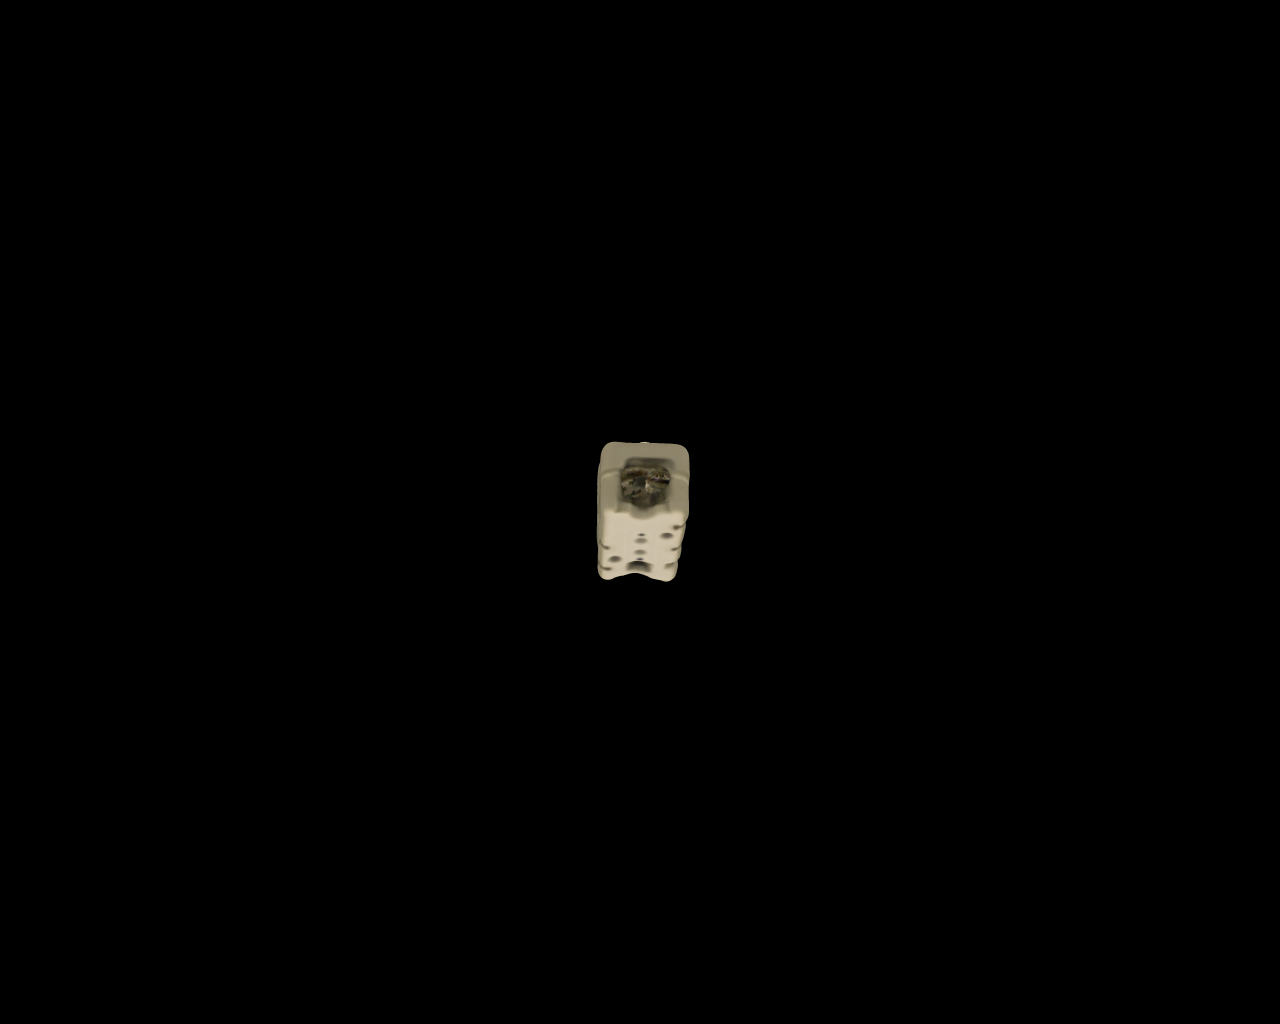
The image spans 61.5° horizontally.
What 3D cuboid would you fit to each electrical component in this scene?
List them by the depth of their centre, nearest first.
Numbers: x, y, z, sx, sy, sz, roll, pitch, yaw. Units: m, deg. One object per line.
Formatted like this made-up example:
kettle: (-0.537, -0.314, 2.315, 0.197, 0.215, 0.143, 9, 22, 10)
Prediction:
electrical component: (0.001, -0.003, 0.650, 0.050, 0.056, 0.089, 2, -31, -3)
